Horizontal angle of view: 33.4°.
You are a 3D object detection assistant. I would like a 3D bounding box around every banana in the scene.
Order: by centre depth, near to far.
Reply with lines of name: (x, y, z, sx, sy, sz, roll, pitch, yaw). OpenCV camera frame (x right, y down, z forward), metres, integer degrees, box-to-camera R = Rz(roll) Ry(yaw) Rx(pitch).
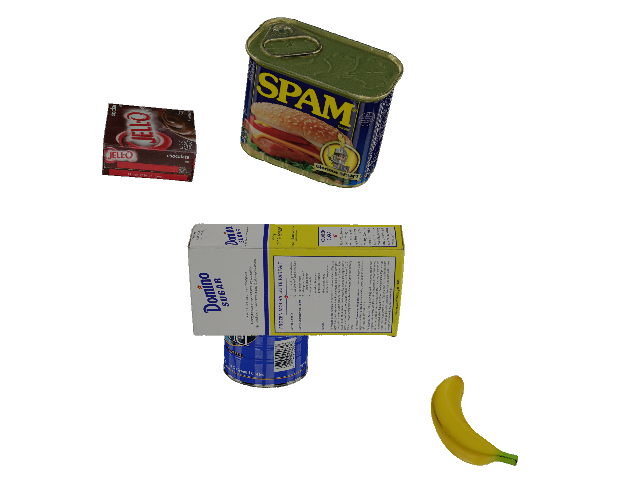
banana: (0.167, 0.217, 1.280, 0.069, 0.037, 0.198, 10, 20, -17)

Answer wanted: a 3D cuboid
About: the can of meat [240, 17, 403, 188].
can of meat: (-0.003, -0.091, 0.723, 0.102, 0.084, 0.057, 21, 45, 11)

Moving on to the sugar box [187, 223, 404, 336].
sugar box: (-0.020, 0.033, 0.896, 0.176, 0.093, 0.048, 2, 32, 1)

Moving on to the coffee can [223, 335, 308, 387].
coffee can: (-0.063, 0.088, 1.257, 0.103, 0.140, 0.103, 2, 20, -1)

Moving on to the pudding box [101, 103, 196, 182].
pudding box: (-0.173, -0.100, 1.077, 0.090, 0.039, 0.113, 5, 25, -11)
